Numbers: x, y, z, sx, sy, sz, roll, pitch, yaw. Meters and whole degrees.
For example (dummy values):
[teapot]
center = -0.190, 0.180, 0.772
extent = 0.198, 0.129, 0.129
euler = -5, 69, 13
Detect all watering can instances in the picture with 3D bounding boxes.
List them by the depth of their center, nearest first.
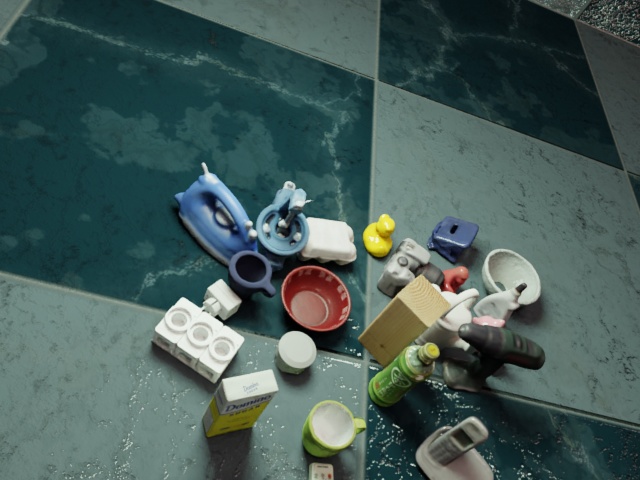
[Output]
[watering can]
center = 0.294, 0.174, 1.285
extent = 0.172, 0.194, 0.101
euler = 45, 51, 11

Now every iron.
[iron]
center = -0.199, -0.045, 1.252
extent = 0.258, 0.141, 0.119
euler = 47, 51, 12

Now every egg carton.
[egg carton]
center = 0.012, 0.005, 1.360
extent = 0.151, 0.069, 0.107
euler = 6, 54, -21

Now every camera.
[camera]
center = 0.231, 0.077, 1.387
extent = 0.137, 0.100, 0.143
euler = 33, 49, 1

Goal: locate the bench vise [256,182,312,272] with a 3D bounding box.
[bench vise]
center = -0.083, -0.063, 1.267
extent = 0.122, 0.219, 0.207
euler = 1, 56, -24

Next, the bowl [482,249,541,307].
[bowl]
center = 0.486, 0.111, 1.497
extent = 0.168, 0.074, 0.167
euler = 12, 52, -16

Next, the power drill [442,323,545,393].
[power drill]
center = 0.357, 0.256, 1.245
extent = 0.230, 0.208, 0.075
euler = 12, 52, -16

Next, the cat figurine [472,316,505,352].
[cat figurine]
center = 0.401, 0.232, 1.342
extent = 0.127, 0.117, 0.067
euler = 47, 51, 12

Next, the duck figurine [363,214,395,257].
[duck figurine]
center = 0.156, -0.016, 1.430
extent = 0.078, 0.086, 0.104
euler = 16, 51, -13

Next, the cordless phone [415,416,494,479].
[cordless phone]
center = 0.284, 0.423, 1.107
extent = 0.147, 0.185, 0.094
euler = 45, 51, 11

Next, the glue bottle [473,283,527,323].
[glue bottle]
center = 0.445, 0.152, 1.384
extent = 0.037, 0.173, 0.078
euler = -20, 66, -34

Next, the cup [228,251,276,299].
[cup]
center = -0.146, 0.092, 1.208
extent = 0.117, 0.095, 0.092
euler = 42, 50, 9

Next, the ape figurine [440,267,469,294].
[ape figurine]
center = 0.335, 0.100, 1.425
extent = 0.078, 0.092, 0.076
euler = -16, 64, -32

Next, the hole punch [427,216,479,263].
[hole punch]
center = 0.351, -0.012, 1.513
extent = 0.101, 0.091, 0.109
euler = 36, 50, 4
